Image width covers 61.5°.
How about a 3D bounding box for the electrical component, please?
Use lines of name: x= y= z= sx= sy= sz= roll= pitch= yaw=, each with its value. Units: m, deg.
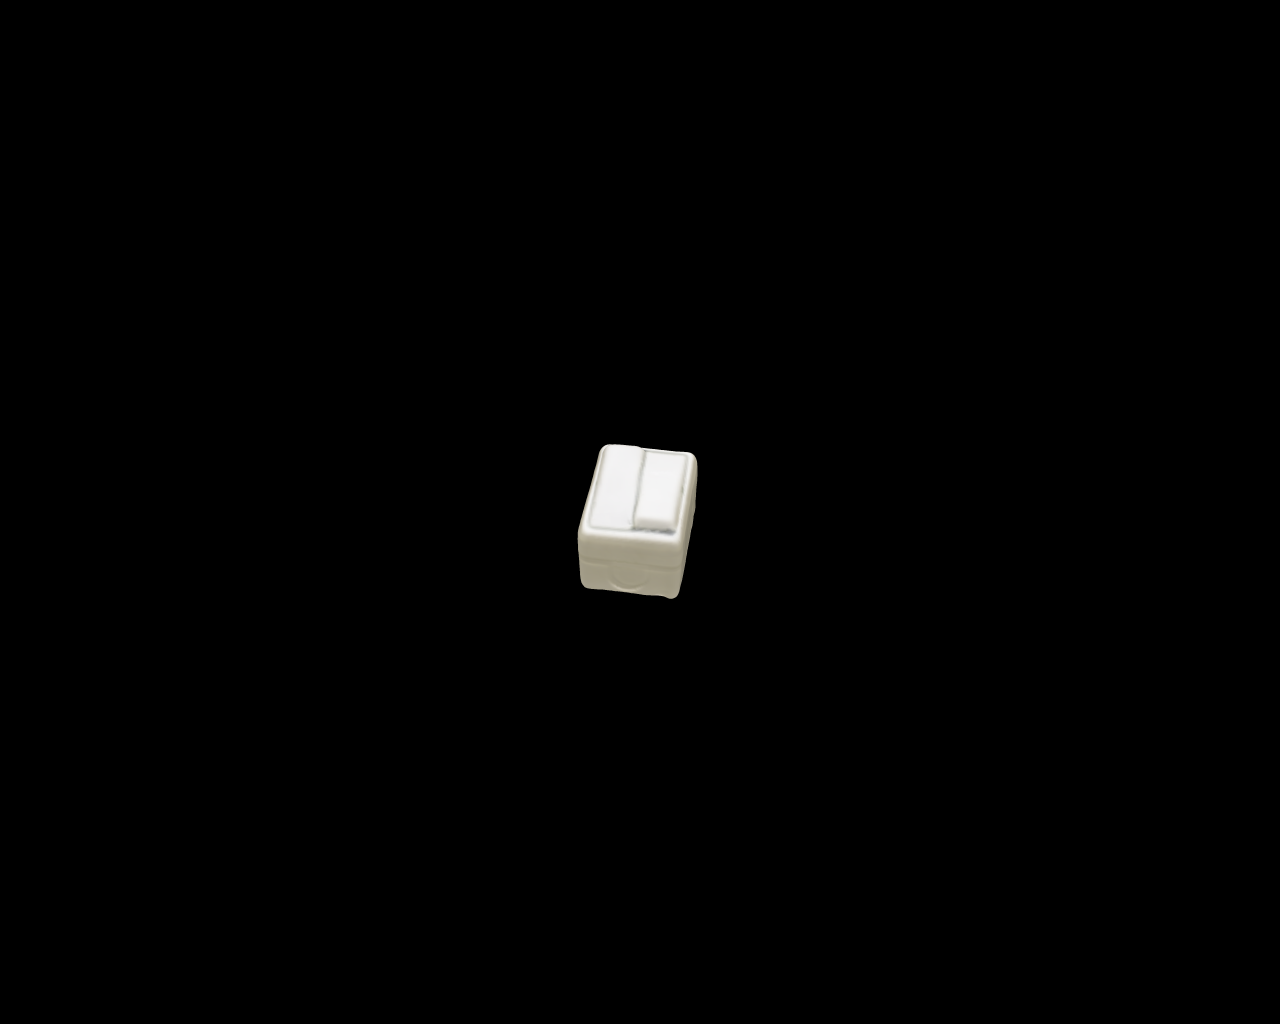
electrical component: x=0.001 y=-0.003 z=0.650 sx=0.062 sy=0.096 sz=0.061 roll=7 pitch=-43 yaw=7
